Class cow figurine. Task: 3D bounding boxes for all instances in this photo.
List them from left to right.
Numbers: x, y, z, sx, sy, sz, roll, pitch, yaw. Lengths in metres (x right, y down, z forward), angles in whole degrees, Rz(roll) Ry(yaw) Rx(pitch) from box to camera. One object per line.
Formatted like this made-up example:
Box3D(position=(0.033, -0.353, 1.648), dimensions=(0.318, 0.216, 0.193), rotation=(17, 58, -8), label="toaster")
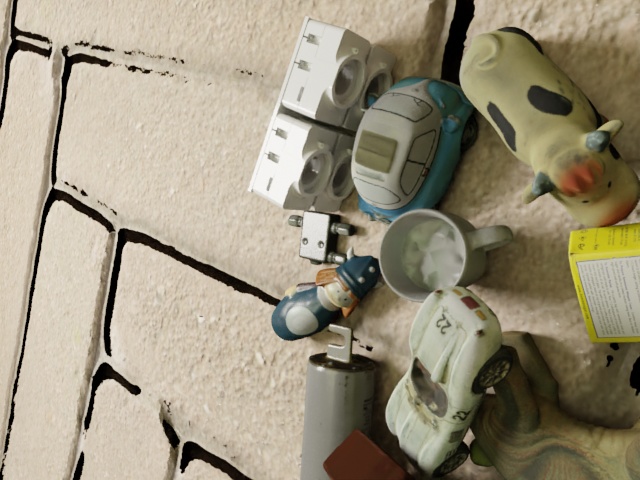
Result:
Box3D(position=(0.186, -0.095, 0.439), dimensions=(0.085, 0.127, 0.195), rotation=(-43, 64, 32), label="cow figurine")

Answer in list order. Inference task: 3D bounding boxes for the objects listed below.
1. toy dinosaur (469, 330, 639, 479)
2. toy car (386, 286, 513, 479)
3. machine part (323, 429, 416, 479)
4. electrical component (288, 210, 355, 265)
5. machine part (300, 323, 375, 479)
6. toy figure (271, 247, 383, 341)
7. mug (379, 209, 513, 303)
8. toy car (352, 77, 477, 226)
Box3D(position=(0.258, 0.191, 0.408), dimensions=(0.472, 0.105, 0.198), rotation=(9, 103, 45), label="toy dinosaur")
Box3D(position=(0.101, 0.129, 0.458), dimensions=(0.074, 0.056, 0.201), rotation=(52, 142, 45), label="toy car")
Box3D(position=(0.084, 0.249, 0.491), dimensions=(0.180, 0.179, 0.056), rotation=(34, 75, 31), label="machine part")
Box3D(position=(-0.001, -0.002, 0.640), dimensions=(0.094, 0.021, 0.063), rotation=(12, 98, 35), label="electrical component")
Box3D(position=(0.019, 0.215, 0.593), dimensions=(0.079, 0.079, 0.243), rotation=(6, 93, 36), label="machine part")
Box3D(position=(0.008, 0.068, 0.613), dimensions=(0.154, 0.064, 0.058), rotation=(-37, 39, 34), label="toy figure")
Box3D(position=(0.124, 0.008, 0.498), dimensions=(0.109, 0.107, 0.081), rotation=(-28, 76, 28), label="mug")
Box3D(position=(0.078, -0.089, 0.534), dimensions=(0.109, 0.103, 0.161), rotation=(29, 105, 33), label="toy car")
